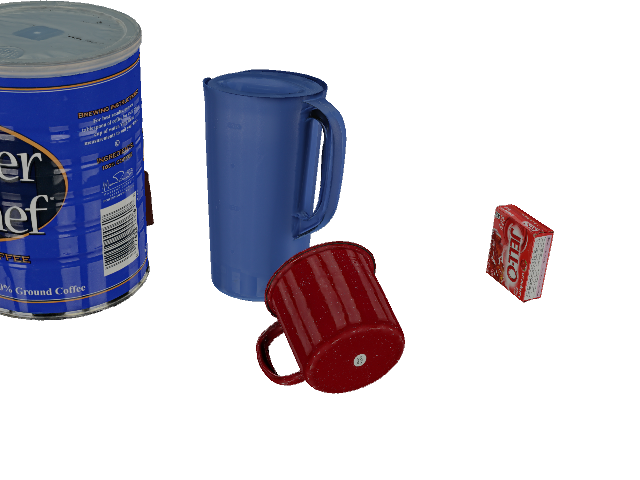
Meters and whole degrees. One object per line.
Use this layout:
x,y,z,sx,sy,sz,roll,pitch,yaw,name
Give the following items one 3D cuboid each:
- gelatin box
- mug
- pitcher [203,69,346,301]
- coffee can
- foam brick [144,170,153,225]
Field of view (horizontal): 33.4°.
0.224,0.014,1.210,0.030,0.089,0.073,-11,32,-25,gelatin box
0.003,0.067,0.812,0.117,0.081,0.093,-31,-39,8,mug
-0.056,-0.058,1.165,0.145,0.243,0.149,0,21,-8,pitcher
-0.144,-0.044,0.564,0.103,0.140,0.103,2,29,-1,coffee can
-0.195,-0.035,0.936,0.078,0.053,0.051,-19,31,-30,foam brick
